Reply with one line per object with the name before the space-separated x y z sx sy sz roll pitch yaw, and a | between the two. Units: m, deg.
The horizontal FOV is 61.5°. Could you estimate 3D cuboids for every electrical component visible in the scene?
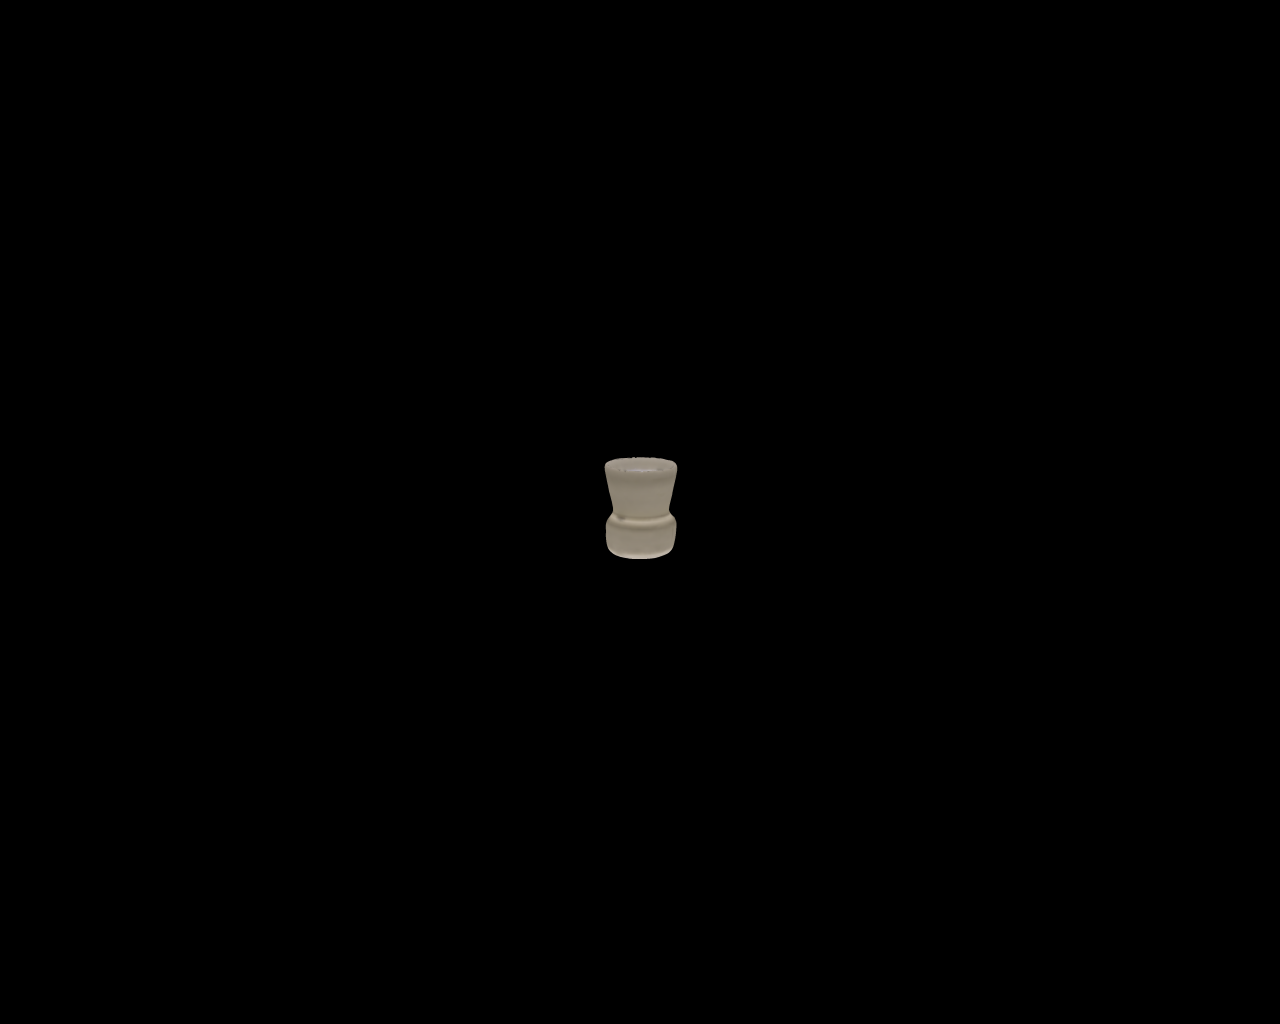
electrical component | 0.001 -0.003 0.650 0.045 0.055 0.045 0 14 0
